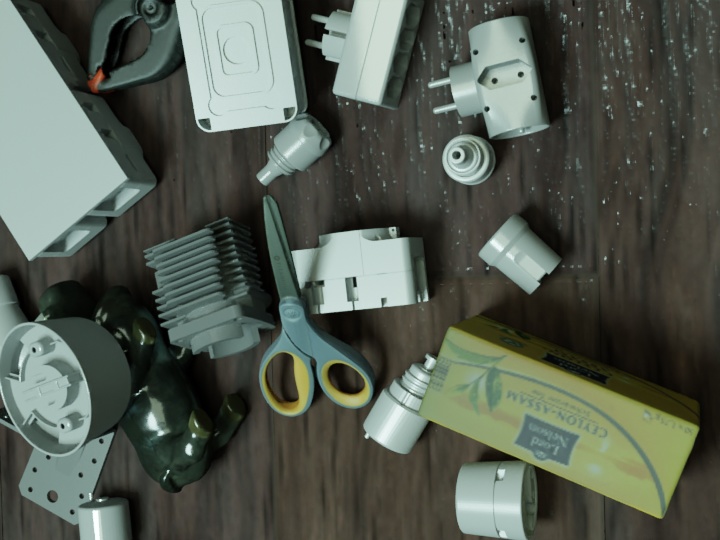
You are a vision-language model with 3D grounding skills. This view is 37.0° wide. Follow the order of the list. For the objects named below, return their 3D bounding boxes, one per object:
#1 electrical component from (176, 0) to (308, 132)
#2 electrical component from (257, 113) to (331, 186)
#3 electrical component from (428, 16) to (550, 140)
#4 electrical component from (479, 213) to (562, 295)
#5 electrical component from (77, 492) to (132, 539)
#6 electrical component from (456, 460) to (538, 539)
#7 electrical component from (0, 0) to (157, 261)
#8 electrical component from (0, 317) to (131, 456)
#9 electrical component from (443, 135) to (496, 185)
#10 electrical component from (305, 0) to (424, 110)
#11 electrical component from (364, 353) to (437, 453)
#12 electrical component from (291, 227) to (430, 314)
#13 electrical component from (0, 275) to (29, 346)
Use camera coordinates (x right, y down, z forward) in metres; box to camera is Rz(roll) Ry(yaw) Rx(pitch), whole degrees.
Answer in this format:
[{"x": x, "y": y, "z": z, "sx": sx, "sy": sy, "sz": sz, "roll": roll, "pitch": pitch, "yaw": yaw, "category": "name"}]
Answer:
[{"x": -0.085, "y": -0.162, "z": 0.787, "sx": 0.078, "sy": 0.057, "sz": 0.113, "roll": -6, "pitch": 103, "yaw": 6, "category": "electrical component"}, {"x": -0.053, "y": -0.087, "z": 0.808, "sx": 0.061, "sy": 0.035, "sz": 0.035, "roll": -41, "pitch": 80, "yaw": 16, "category": "electrical component"}, {"x": 0.088, "y": -0.130, "z": 0.758, "sx": 0.079, "sy": 0.043, "sz": 0.077, "roll": -12, "pitch": 88, "yaw": 17, "category": "electrical component"}, {"x": 0.113, "y": -0.011, "z": 0.756, "sx": 0.046, "sy": 0.040, "sz": 0.040, "roll": 42, "pitch": 103, "yaw": 6, "category": "electrical component"}, {"x": -0.202, "y": 0.217, "z": 0.858, "sx": 0.040, "sy": 0.040, "sz": 0.078, "roll": -6, "pitch": 90, "yaw": 17, "category": "electrical component"}, {"x": 0.097, "y": 0.161, "z": 0.758, "sx": 0.047, "sy": 0.055, "sz": 0.055, "roll": -2, "pitch": 91, "yaw": 21, "category": "electrical component"}, {"x": -0.257, "y": -0.114, "z": 0.857, "sx": 0.105, "sy": 0.060, "sz": 0.186, "roll": -37, "pitch": 81, "yaw": 15, "category": "electrical component"}, {"x": -0.217, "y": 0.082, "z": 0.777, "sx": 0.099, "sy": 0.064, "sz": 0.099, "roll": 4, "pitch": 99, "yaw": 22, "category": "electrical component"}, {"x": 0.074, "y": -0.078, "z": 0.754, "sx": 0.035, "sy": 0.061, "sz": 0.035, "roll": 1, "pitch": 92, "yaw": 18, "category": "electrical component"}, {"x": -0.003, "y": -0.167, "z": 0.785, "sx": 0.076, "sy": 0.047, "sz": 0.083, "roll": 17, "pitch": 99, "yaw": 16, "category": "electrical component"}, {"x": 0.035, "y": 0.096, "z": 0.782, "sx": 0.040, "sy": 0.040, "sz": 0.078, "roll": 32, "pitch": 100, "yaw": 14, "category": "electrical component"}, {"x": 0.000, "y": 0.000, "z": 0.785, "sx": 0.089, "sy": 0.050, "sz": 0.055, "roll": -6, "pitch": 90, "yaw": 17, "category": "electrical component"}, {"x": -0.295, "y": 0.037, "z": 0.883, "sx": 0.044, "sy": 0.044, "sz": 0.065, "roll": -28, "pitch": 78, "yaw": 16, "category": "electrical component"}]
